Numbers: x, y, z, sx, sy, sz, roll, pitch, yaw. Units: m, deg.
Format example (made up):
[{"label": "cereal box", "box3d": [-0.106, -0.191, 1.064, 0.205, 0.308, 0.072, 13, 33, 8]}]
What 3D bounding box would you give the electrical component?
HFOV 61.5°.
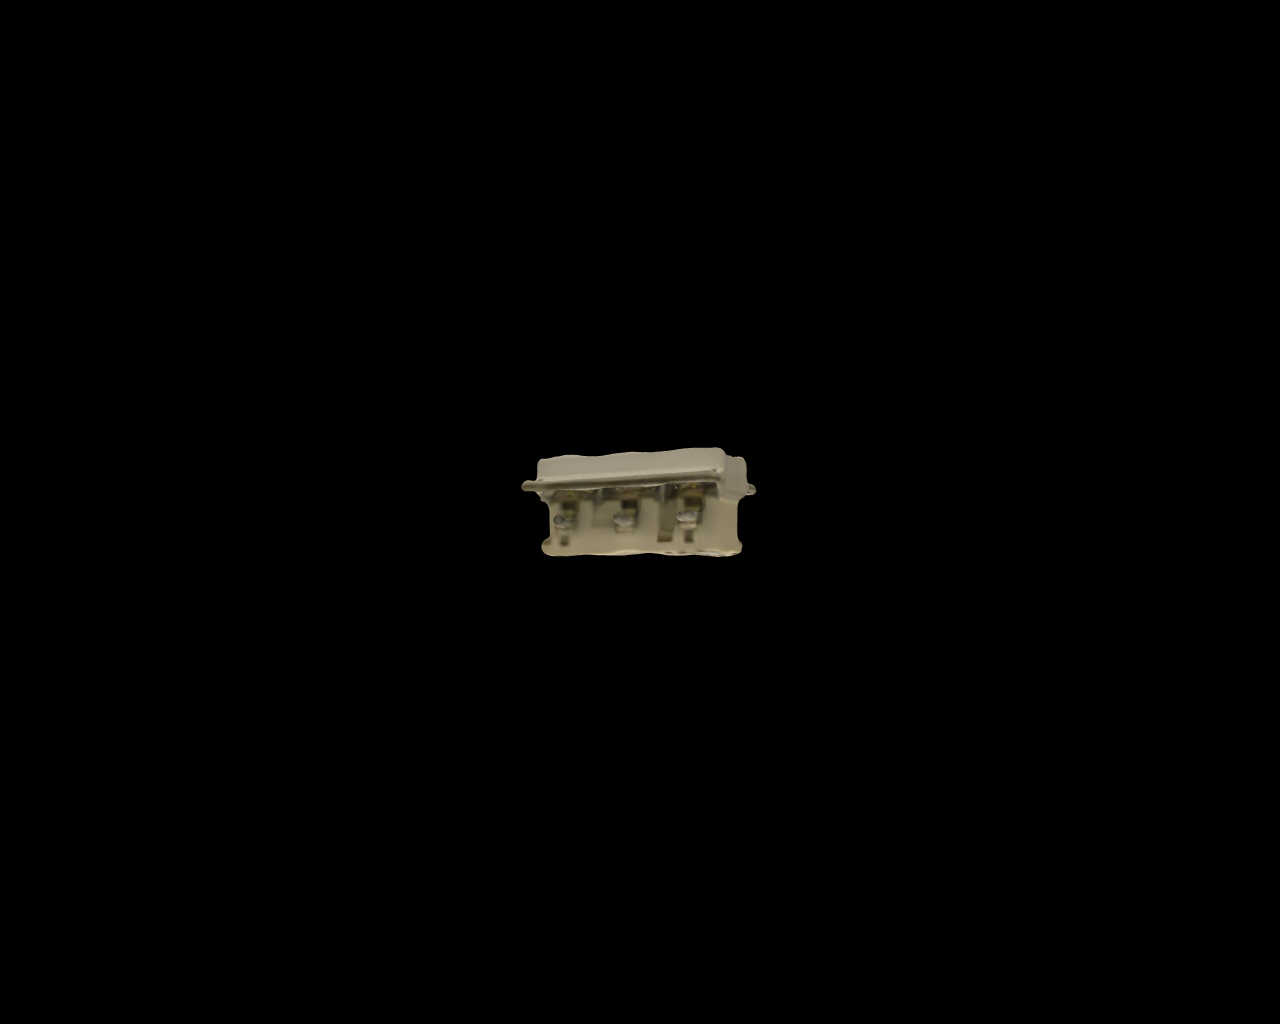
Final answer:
[{"label": "electrical component", "box3d": [0.001, -0.003, 0.650, 0.121, 0.063, 0.079, -1, -4, 23]}]
